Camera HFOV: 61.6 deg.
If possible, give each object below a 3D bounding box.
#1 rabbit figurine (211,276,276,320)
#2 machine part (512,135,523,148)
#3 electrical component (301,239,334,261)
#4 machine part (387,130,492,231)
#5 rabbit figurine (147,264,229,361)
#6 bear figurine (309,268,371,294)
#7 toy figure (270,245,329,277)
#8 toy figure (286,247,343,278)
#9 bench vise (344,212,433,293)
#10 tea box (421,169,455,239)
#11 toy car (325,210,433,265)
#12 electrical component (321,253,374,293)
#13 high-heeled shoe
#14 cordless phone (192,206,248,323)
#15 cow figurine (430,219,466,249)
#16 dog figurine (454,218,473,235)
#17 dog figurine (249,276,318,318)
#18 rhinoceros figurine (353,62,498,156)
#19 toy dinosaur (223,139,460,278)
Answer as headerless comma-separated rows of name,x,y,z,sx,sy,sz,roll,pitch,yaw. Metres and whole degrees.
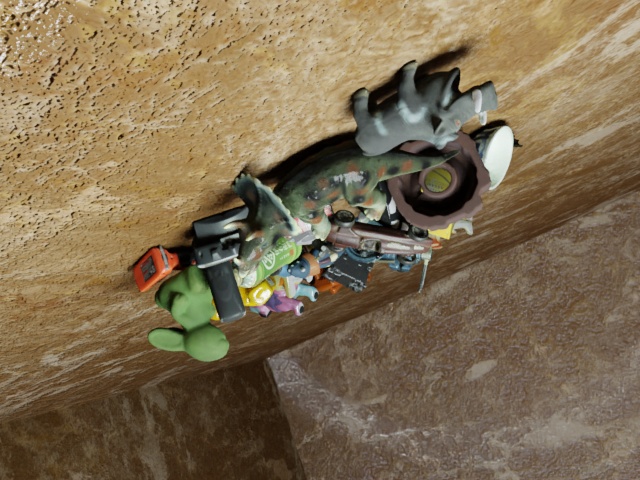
rabbit figurine,-0.198,0.117,1.272,0.173,0.122,0.162,-42,-174,4
machine part,0.356,-0.163,1.115,0.039,0.084,0.139,19,138,-22
electrical component,-0.003,-0.005,1.150,0.045,0.102,0.078,-7,134,-50
machine part,0.205,-0.102,0.931,0.179,0.179,0.056,-24,166,13
rabbit figurine,-0.240,0.150,1.000,0.159,0.170,0.121,-25,164,2
bear figurine,0.063,0.071,1.451,0.196,0.120,0.132,-14,160,-30
toy figure,-0.054,0.041,1.264,0.180,0.082,0.089,-16,-176,-42
toy figure,-0.010,0.044,1.197,0.154,0.057,0.064,-33,-169,-32
bench vise,0.141,0.002,1.219,0.224,0.129,0.240,20,163,24
tea box,0.237,-0.078,1.104,0.098,0.068,0.169,18,159,18
toy car,0.105,0.001,0.979,0.202,0.053,0.089,12,138,-5
electrical component,0.074,0.049,1.348,0.115,0.134,0.058,24,150,-14
high-heeled shoe,0.145,-0.072,1.047,0.145,0.086,0.248,-40,138,-33
cordless phone,-0.143,0.043,0.952,0.147,0.184,0.088,-19,160,-7
cow figurine,0.274,-0.040,1.370,0.195,0.127,0.085,-11,169,23
dog figurine,0.249,-0.078,1.242,0.191,0.121,0.172,-6,133,12
dog figurine,-0.129,0.122,1.403,0.219,0.191,0.108,0,-149,32
rhinoceros figurine,0.134,-0.170,0.710,0.190,0.112,0.073,-17,165,17
toy dinosaur,0.023,-0.092,0.848,0.405,0.131,0.192,-29,164,8
